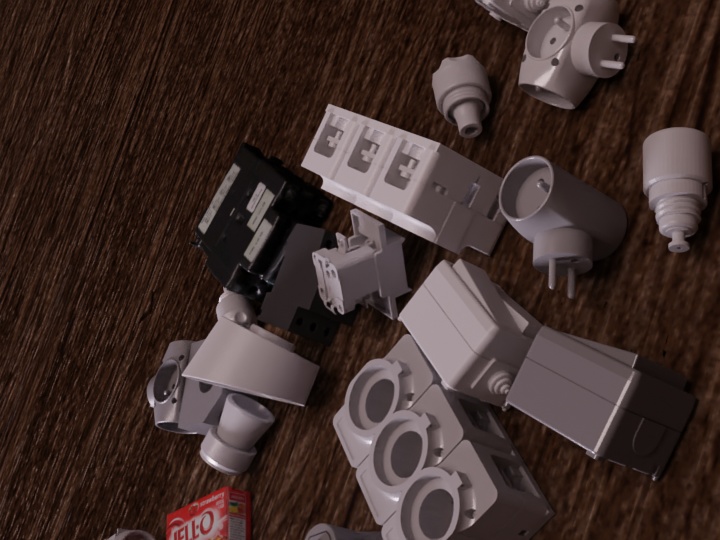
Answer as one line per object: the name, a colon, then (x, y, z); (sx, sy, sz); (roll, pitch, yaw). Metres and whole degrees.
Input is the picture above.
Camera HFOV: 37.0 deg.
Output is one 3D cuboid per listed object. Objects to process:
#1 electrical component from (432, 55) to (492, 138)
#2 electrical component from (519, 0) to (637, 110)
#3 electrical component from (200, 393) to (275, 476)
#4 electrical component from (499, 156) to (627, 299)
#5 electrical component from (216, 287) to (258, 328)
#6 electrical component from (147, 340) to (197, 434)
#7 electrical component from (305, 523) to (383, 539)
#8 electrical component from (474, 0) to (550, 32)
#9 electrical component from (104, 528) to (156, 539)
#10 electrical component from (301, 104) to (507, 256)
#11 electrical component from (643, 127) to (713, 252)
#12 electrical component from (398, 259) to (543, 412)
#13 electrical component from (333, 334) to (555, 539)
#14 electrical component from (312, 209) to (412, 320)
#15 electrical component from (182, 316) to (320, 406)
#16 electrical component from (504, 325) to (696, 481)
electrical component: (0.080, -0.129, 0.820); (0.043, 0.043, 0.062); (-34, 49, 35)
electrical component: (0.156, -0.152, 0.738); (0.079, 0.044, 0.077); (24, 90, 54)
electrical component: (-0.103, 0.138, 0.899); (0.055, 0.045, 0.045); (-61, 37, 8)
electrical component: (0.128, -0.022, 0.676); (0.043, 0.077, 0.079); (-18, 58, 45)
electrical component: (-0.114, 0.035, 0.975); (0.035, 0.035, 0.061); (-47, 39, 24)
electrical component: (-0.172, 0.111, 0.997); (0.079, 0.044, 0.077); (-18, 58, 45)
electrical component: (-0.007, 0.195, 0.733); (0.044, 0.065, 0.044); (-27, 52, 40)
electrical component: (0.118, -0.216, 0.797); (0.061, 0.062, 0.096); (-58, 31, 12)
electrical component: (-0.209, 0.261, 0.962); (0.055, 0.048, 0.066); (-40, 44, 42)
electrical component: (0.033, -0.065, 0.803); (0.150, 0.089, 0.061); (30, 95, 53)
electrical component: (0.190, -0.049, 0.644); (0.040, 0.040, 0.078); (-18, 58, 45)
electrical component: (0.081, 0.044, 0.711); (0.061, 0.062, 0.096); (-54, 39, 16)
electrical component: (0.047, 0.126, 0.709); (0.089, 0.062, 0.150); (-51, 40, 20)
electrical component: (0.000, 0.000, 0.820); (0.042, 0.064, 0.081); (33, 139, 54)
electrical component: (-0.085, 0.080, 0.865); (0.099, 0.099, 0.064); (21, 82, 53)
electrical component: (0.137, 0.071, 0.629); (0.096, 0.062, 0.061); (28, 94, 53)
